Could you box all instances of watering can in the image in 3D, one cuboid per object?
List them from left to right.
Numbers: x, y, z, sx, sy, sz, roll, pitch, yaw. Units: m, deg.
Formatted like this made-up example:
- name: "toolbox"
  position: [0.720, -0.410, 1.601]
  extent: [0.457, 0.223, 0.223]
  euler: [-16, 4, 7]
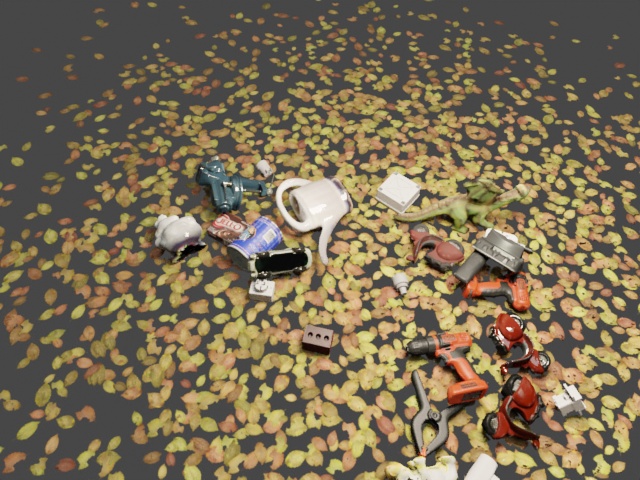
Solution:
- name: "watering can"
  position: [0.005, -0.081, 1.601]
  extent: [0.226, 0.101, 0.354]
  euler: [-23, 57, -19]

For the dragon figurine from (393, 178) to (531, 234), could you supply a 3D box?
- name: "dragon figurine"
  position: [0.446, -0.125, 1.578]
  extent: [0.410, 0.237, 0.125]
  euler: [-3, 60, -7]

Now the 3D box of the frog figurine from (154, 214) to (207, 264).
- name: "frog figurine"
  position: [-0.433, -0.026, 1.538]
  extent: [0.138, 0.121, 0.161]
  euler: [-37, 73, -4]
